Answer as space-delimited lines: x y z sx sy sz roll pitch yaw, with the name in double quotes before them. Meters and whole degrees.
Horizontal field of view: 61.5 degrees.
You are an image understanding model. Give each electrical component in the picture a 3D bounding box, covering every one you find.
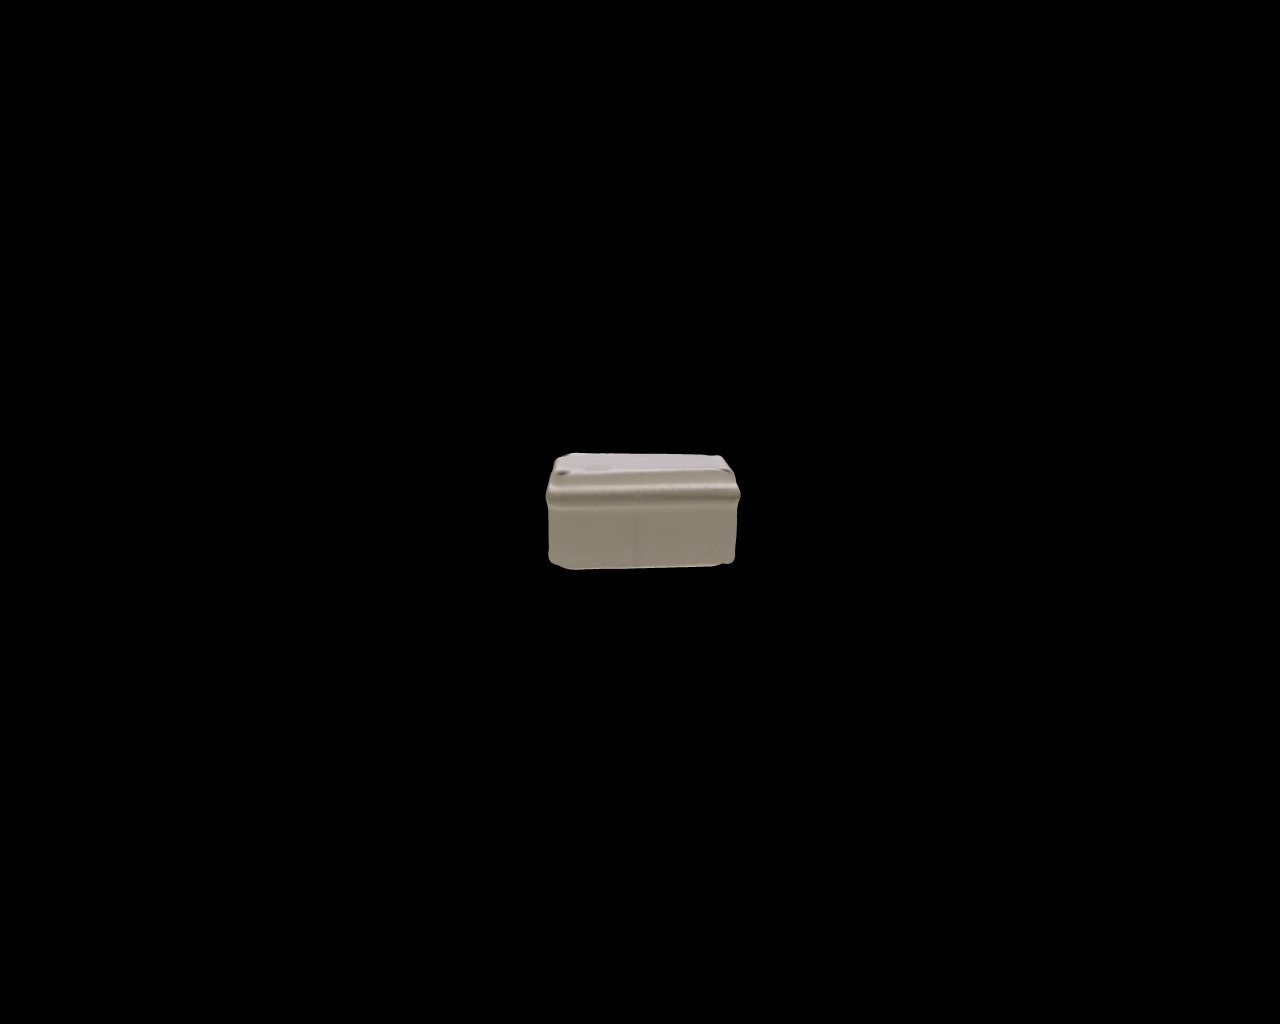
"electrical component" 0.001 -0.003 0.650 0.113 0.057 0.078 0 12 -2
